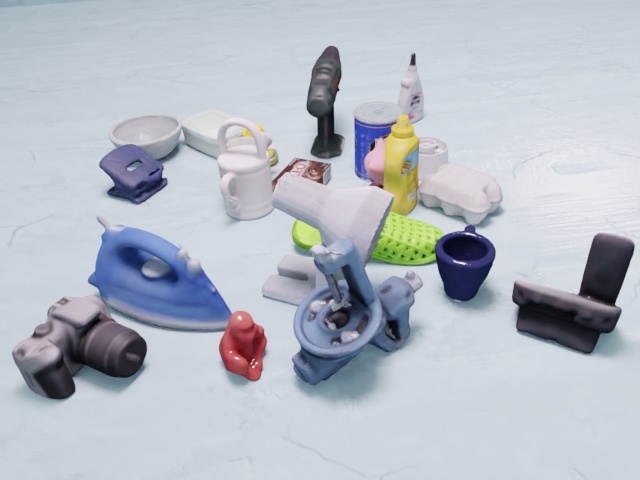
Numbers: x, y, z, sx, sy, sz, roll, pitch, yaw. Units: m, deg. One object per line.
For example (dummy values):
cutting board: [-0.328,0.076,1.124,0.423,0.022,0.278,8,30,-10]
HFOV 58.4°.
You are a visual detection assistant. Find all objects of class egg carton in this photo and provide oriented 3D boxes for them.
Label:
egg carton: [0.271,-0.091,1.104,0.149,0.069,0.107,26,45,34]

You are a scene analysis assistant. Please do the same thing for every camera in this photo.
camera: [-0.323,0.146,0.794,0.136,0.101,0.143,16,40,24]

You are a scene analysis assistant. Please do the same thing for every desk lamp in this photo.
desk lamp: [0.008,0.003,0.870,0.202,0.214,0.118,11,39,19]

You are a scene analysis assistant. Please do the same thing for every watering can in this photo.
watering can: [-0.145,-0.149,1.106,0.101,0.194,0.172,-2,36,1]

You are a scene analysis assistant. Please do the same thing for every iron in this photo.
iron: [-0.245,0.046,0.890,0.257,0.141,0.119,15,40,23]

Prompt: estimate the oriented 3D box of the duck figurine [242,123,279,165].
duck figurine: [-0.140,-0.219,1.293,0.078,0.086,0.104,-30,44,-32]

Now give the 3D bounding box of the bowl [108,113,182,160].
bowl: [-0.400,-0.231,1.337,0.167,0.075,0.167,-2,36,2]

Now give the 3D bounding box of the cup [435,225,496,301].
cup: [0.227,0.040,0.906,0.091,0.095,0.118,9,38,16]

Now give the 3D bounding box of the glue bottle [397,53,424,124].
glue bottle: [0.223,-0.372,1.403,0.078,0.173,0.037,-31,45,-33]

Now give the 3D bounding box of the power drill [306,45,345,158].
power drill: [0.014,-0.306,1.297,0.075,0.209,0.229,2,36,7]

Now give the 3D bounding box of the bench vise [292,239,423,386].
bench vise: [0.044,0.070,0.771,0.121,0.220,0.208,23,43,31]

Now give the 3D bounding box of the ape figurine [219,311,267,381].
ape figurine: [-0.107,0.139,0.796,0.075,0.092,0.078,25,45,33]

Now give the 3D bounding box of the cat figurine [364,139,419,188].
cat figurine: [0.138,-0.148,1.150,0.128,0.118,0.067,-22,40,-24]

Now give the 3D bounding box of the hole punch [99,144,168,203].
hole punch: [-0.388,-0.143,1.202,0.100,0.091,0.109,15,40,23]

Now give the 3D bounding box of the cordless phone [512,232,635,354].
cordless phone: [0.352,0.054,0.801,0.147,0.185,0.094,14,39,22]
